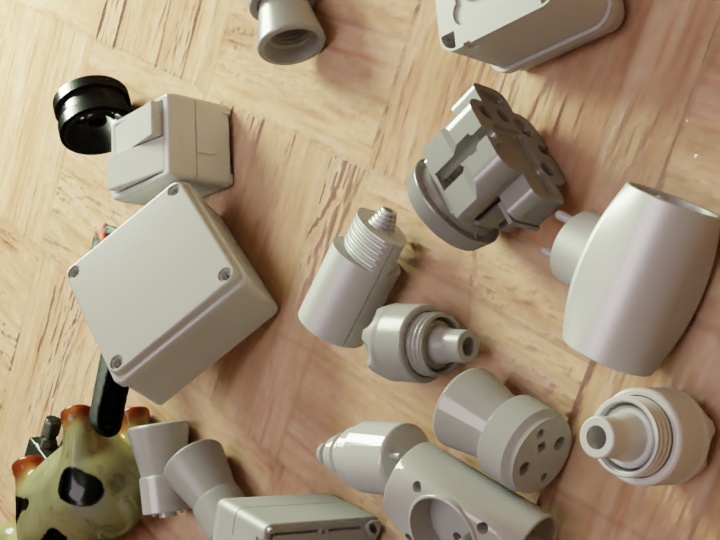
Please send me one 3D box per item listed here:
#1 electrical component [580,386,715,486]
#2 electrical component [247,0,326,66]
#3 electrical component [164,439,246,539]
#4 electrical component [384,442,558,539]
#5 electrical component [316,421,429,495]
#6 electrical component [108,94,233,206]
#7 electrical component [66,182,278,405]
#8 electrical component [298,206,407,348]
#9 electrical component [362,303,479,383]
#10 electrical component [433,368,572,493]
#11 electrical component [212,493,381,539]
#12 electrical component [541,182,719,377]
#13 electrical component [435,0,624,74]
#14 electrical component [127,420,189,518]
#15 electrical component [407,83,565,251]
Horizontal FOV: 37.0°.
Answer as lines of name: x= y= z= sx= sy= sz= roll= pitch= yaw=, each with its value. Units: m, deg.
electrical component: x=0.120 y=0.072 z=0.463 sx=0.043 sy=0.062 sz=0.043 roll=-8 pitch=79 yaw=47
electrical component: x=-0.049 y=-0.168 z=0.699 sx=0.045 sy=0.045 sz=0.055 roll=-33 pitch=61 yaw=41
electrical component: x=-0.097 y=0.150 z=0.714 sx=0.065 sy=0.044 sz=0.044 roll=50 pitch=121 yaw=34
electrical component: x=0.052 y=0.138 z=0.542 sx=0.077 sy=0.044 sz=0.079 roll=26 pitch=123 yaw=35
electrical component: x=0.005 y=0.105 z=0.605 sx=0.078 sy=0.040 sz=0.040 roll=-6 pitch=80 yaw=48
electrical component: x=-0.145 y=-0.083 z=0.783 sx=0.096 sy=0.061 sz=0.061 roll=-15 pitch=74 yaw=46
electrical component: x=-0.128 y=0.014 z=0.725 sx=0.109 sy=0.056 sz=0.108 roll=-39 pitch=52 yaw=3
electrical component: x=0.000 y=0.000 z=0.622 sx=0.043 sy=0.043 sz=0.081 roll=46 pitch=118 yaw=41
electrical component: x=0.035 y=0.040 z=0.578 sx=0.062 sy=0.043 sz=0.043 roll=0 pitch=85 yaw=47
electrical component: x=0.070 y=0.079 z=0.532 sx=0.055 sy=0.045 sz=0.045 roll=29 pitch=107 yaw=46
electrical component: x=-0.046 y=0.164 z=0.612 sx=0.061 sy=0.096 sz=0.061 roll=12 pitch=95 yaw=51
electrical component: x=0.115 y=-0.003 z=0.494 sx=0.079 sy=0.043 sz=0.077 roll=34 pitch=110 yaw=45
electrical component: x=0.082 y=-0.165 z=0.542 sx=0.078 sy=0.057 sz=0.113 roll=-18 pitch=72 yaw=46
electrical component: x=-0.140 y=0.142 z=0.763 sx=0.044 sy=0.044 sz=0.065 roll=-18 pitch=77 yaw=46
electrical component: x=0.062 y=-0.047 z=0.550 sx=0.057 sy=0.058 sz=0.078 roll=-45 pitch=54 yaw=32
